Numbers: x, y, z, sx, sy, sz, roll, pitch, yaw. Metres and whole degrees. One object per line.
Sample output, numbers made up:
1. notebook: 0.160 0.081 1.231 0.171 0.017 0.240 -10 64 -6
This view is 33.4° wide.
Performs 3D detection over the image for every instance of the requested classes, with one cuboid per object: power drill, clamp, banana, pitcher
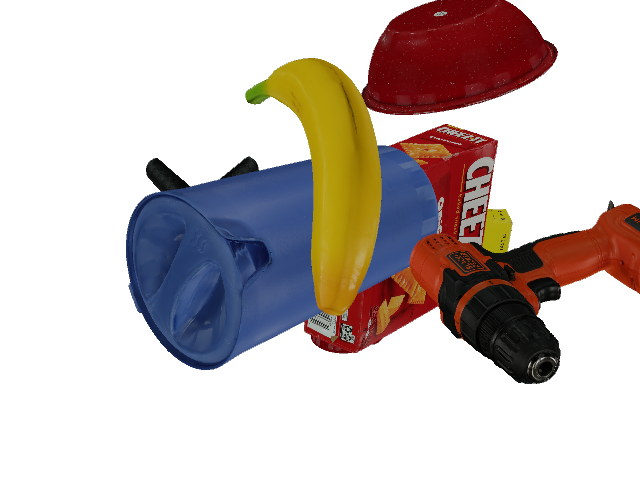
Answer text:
1. power drill: 0.179 0.033 0.780 0.187 0.057 0.184 -10 28 -16
2. clamp: -0.114 -0.041 1.106 0.120 0.039 0.171 -11 38 -7
3. banana: 0.004 -0.047 0.596 0.037 0.070 0.198 15 36 -28
4. pitcher: -0.028 0.002 0.846 0.242 0.145 0.149 -20 44 -42

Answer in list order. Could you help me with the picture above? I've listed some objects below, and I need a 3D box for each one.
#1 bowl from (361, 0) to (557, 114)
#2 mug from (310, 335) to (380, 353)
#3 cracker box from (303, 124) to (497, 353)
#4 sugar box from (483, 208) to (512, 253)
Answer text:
1. bowl: 0.104 -0.157 0.857 0.162 0.055 0.162 -14 24 6
2. mug: 0.039 0.104 1.450 0.117 0.081 0.093 18 26 30
3. cracker box: 0.081 -0.007 1.016 0.072 0.164 0.213 22 29 34
4. sugar box: 0.124 0.004 1.227 0.176 0.093 0.048 4 23 -3
